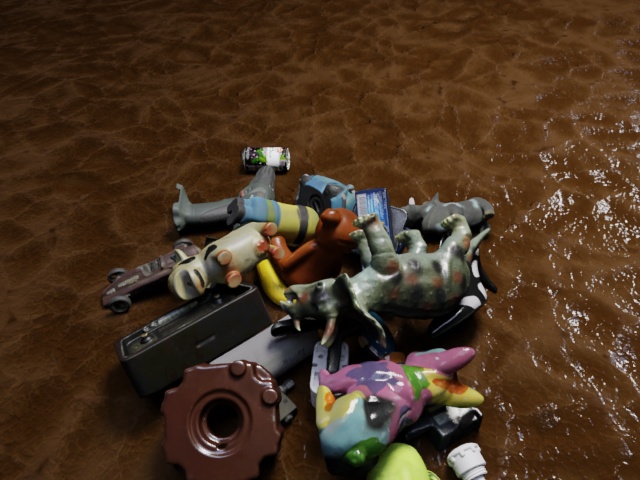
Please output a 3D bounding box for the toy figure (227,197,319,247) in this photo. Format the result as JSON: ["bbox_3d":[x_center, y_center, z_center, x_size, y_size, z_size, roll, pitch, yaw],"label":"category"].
[{"bbox_3d":[-0.085,-0.036,1.028,0.180,0.089,0.082,16,72,-34],"label":"toy figure"}]

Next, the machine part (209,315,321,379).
[{"bbox_3d":[-0.086,0.184,0.849,0.243,0.079,0.079,-28,49,-25],"label":"machine part"}]

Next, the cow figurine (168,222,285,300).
[{"bbox_3d":[-0.171,0.034,0.913,0.195,0.085,0.127,-34,25,-28],"label":"cow figurine"}]

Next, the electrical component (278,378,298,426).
[{"bbox_3d":[-0.066,0.253,0.815,0.094,0.021,0.063,-34,52,-30],"label":"electrical component"}]

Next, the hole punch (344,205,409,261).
[{"bbox_3d":[0.110,-0.004,1.047,0.142,0.092,0.115,18,76,17],"label":"hole punch"}]

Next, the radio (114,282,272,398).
[{"bbox_3d":[-0.204,0.148,0.859,0.229,0.073,0.131,-27,16,-24],"label":"radio"}]

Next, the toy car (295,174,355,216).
[{"bbox_3d":[0.023,-0.076,1.113,0.103,0.109,0.162,-6,26,-37],"label":"toy car"}]

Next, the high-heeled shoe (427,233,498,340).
[{"bbox_3d":[0.220,0.070,0.934,0.145,0.086,0.249,48,42,17],"label":"high-heeled shoe"}]

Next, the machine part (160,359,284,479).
[{"bbox_3d":[-0.134,0.250,0.742,0.179,0.056,0.179,0,78,0],"label":"machine part"}]

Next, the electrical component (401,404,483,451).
[{"bbox_3d":[0.167,0.261,0.776,0.119,0.047,0.075,-24,47,-20],"label":"electrical component"}]

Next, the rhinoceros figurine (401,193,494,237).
[{"bbox_3d":[0.257,-0.051,1.083,0.190,0.073,0.112,-6,45,-4],"label":"rhinoceros figurine"}]

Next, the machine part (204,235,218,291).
[{"bbox_3d":[-0.218,0.052,1.026,0.084,0.039,0.139,-3,45,12],"label":"machine part"}]

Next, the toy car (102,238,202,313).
[{"bbox_3d":[-0.311,0.062,0.985,0.202,0.053,0.089,-22,48,0],"label":"toy car"}]

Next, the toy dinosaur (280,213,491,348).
[{"bbox_3d":[0.148,0.062,0.830,0.405,0.131,0.192,-3,75,-25],"label":"toy dinosaur"}]

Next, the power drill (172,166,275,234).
[{"bbox_3d":[-0.200,-0.077,1.139,0.207,0.085,0.232,2,46,-6],"label":"power drill"}]

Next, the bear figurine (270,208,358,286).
[{"bbox_3d":[0.000,0.000,0.944,0.120,0.195,0.132,6,41,-30],"label":"bear figurine"}]

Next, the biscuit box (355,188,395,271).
[{"bbox_3d":[0.103,0.010,0.966,0.059,0.062,0.202,-7,72,13],"label":"biscuit box"}]

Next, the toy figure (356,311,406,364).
[{"bbox_3d":[0.106,0.184,0.856,0.064,0.057,0.155,-21,51,-10],"label":"toy figure"}]

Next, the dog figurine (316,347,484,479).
[{"bbox_3d":[0.108,0.211,0.705,0.219,0.108,0.191,-15,11,4],"label":"dog figurine"}]
